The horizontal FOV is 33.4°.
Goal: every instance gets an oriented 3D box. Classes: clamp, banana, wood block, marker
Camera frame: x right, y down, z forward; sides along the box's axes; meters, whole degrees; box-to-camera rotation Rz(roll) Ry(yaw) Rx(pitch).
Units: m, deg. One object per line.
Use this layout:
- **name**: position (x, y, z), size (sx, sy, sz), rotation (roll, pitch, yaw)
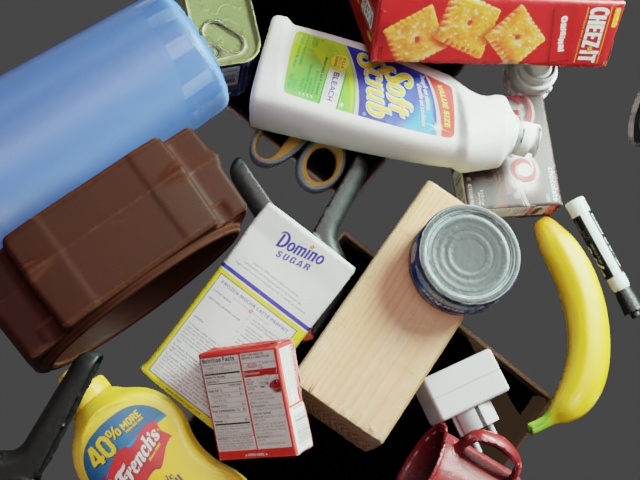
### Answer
- **clamp**: position (-0.006, 0.001, 0.931), size (0.120, 0.039, 0.171), rotation (-11, 84, 0)
- **banana**: position (0.223, 0.076, 0.947), size (0.069, 0.037, 0.198), rotation (7, 74, -8)
- **wood block**: position (0.065, 0.066, 0.901), size (0.091, 0.090, 0.206), rotation (35, 74, 3)
- **clamp**: position (-0.226, 0.187, 0.825), size (0.210, 0.036, 0.164), rotation (-18, 86, 7)
- **marker**: position (0.261, 0.017, 0.977), size (0.020, 0.020, 0.121), rotation (-24, 79, -13)

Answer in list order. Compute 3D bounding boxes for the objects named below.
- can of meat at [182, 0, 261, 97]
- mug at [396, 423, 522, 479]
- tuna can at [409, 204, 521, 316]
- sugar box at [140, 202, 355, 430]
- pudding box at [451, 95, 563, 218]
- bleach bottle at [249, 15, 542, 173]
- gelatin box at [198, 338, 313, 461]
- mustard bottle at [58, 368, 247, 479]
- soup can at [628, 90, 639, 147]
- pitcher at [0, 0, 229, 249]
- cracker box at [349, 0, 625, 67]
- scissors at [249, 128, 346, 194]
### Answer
- **can of meat**: position (-0.091, -0.186, 0.951), size (0.057, 0.084, 0.102), rotation (-11, 77, -11)
- **mug**: position (0.117, 0.200, 0.864), size (0.081, 0.093, 0.117), rotation (31, 117, -4)
- **tuna can**: position (0.116, 0.015, 0.856), size (0.086, 0.034, 0.086), rotation (2, 74, -6)
- **sugar box**: position (-0.058, 0.066, 0.885), size (0.093, 0.048, 0.176), rotation (38, 88, 3)
- **pudding box**: position (0.166, -0.076, 0.979), size (0.090, 0.039, 0.113), rotation (-4, 75, -8)
- **bleach bottle**: position (0.069, -0.121, 0.938), size (0.251, 0.068, 0.102), rotation (13, 67, 2)
- **gelatin box**: position (-0.050, 0.125, 0.833), size (0.073, 0.030, 0.089), rotation (-10, 92, 28)
- **mustard bottle**: position (-0.141, 0.177, 0.859), size (0.096, 0.058, 0.191), rotation (-44, 83, -3)
- **soup can**: position (0.350, -0.109, 0.999), size (0.102, 0.068, 0.068), rotation (14, 73, -5)
- **pitcher**: position (-0.196, -0.084, 0.848), size (0.242, 0.149, 0.145), rotation (-34, 110, -9)
- **cracker box**: position (0.137, -0.219, 0.955), size (0.213, 0.072, 0.164), rotation (0, 36, -11)
- **scissors**: position (0.026, -0.120, 0.985), size (0.201, 0.016, 0.096), rotation (-38, 84, -15)
